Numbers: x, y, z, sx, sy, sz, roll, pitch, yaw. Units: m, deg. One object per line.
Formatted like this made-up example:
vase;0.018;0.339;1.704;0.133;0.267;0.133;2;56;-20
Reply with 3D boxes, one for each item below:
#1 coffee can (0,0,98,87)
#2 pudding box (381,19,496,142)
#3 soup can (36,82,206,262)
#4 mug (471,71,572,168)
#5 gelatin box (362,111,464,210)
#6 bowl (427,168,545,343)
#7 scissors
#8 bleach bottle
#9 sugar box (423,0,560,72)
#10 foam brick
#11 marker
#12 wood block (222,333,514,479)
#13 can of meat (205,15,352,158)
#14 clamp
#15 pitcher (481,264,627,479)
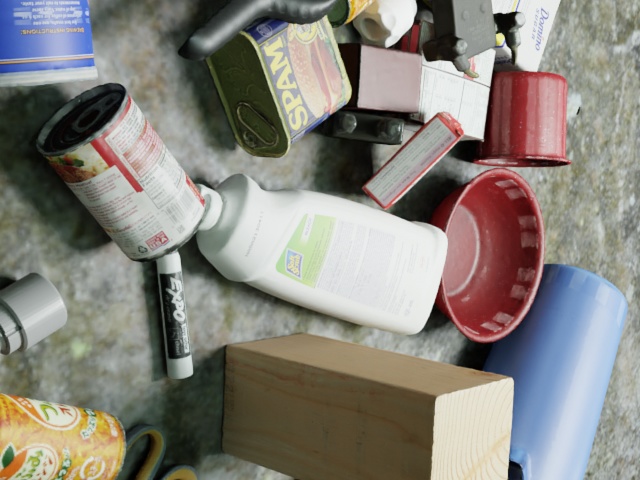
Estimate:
coffee can;-0.185;-0.158;0.605;0.102;0.103;0.140;-14;105;-44
pudding box;0.106;-0.139;0.948;0.113;0.039;0.090;9;90;-43
soup can;-0.128;-0.043;0.702;0.068;0.069;0.102;-53;129;-26
mug;0.192;-0.112;1.012;0.117;0.093;0.081;6;86;-75
gelatin box;0.079;-0.068;0.882;0.089;0.030;0.073;-45;178;13
bowl;0.142;0.012;0.992;0.161;0.055;0.162;-8;101;-44
scissors;-0.144;0.232;0.760;0.096;0.016;0.201;30;74;-43
bleach bottle;-0.006;0.001;0.838;0.250;0.068;0.102;23;79;-42
sugar box;0.152;-0.229;0.978;0.176;0.048;0.093;33;72;-47
foam brick;0.039;-0.131;0.871;0.078;0.053;0.051;-1;96;-46
marker;-0.107;0.040;0.770;0.020;0.020;0.121;-16;107;-43
wood block;0.029;0.132;0.786;0.090;0.207;0.090;-3;98;-46
can of meat;-0.030;-0.126;0.800;0.083;0.058;0.102;-40;122;-37
clamp;-0.049;-0.194;0.748;0.171;0.039;0.120;-22;86;-37
pitcher;0.214;0.154;1.046;0.145;0.149;0.242;36;66;-25
